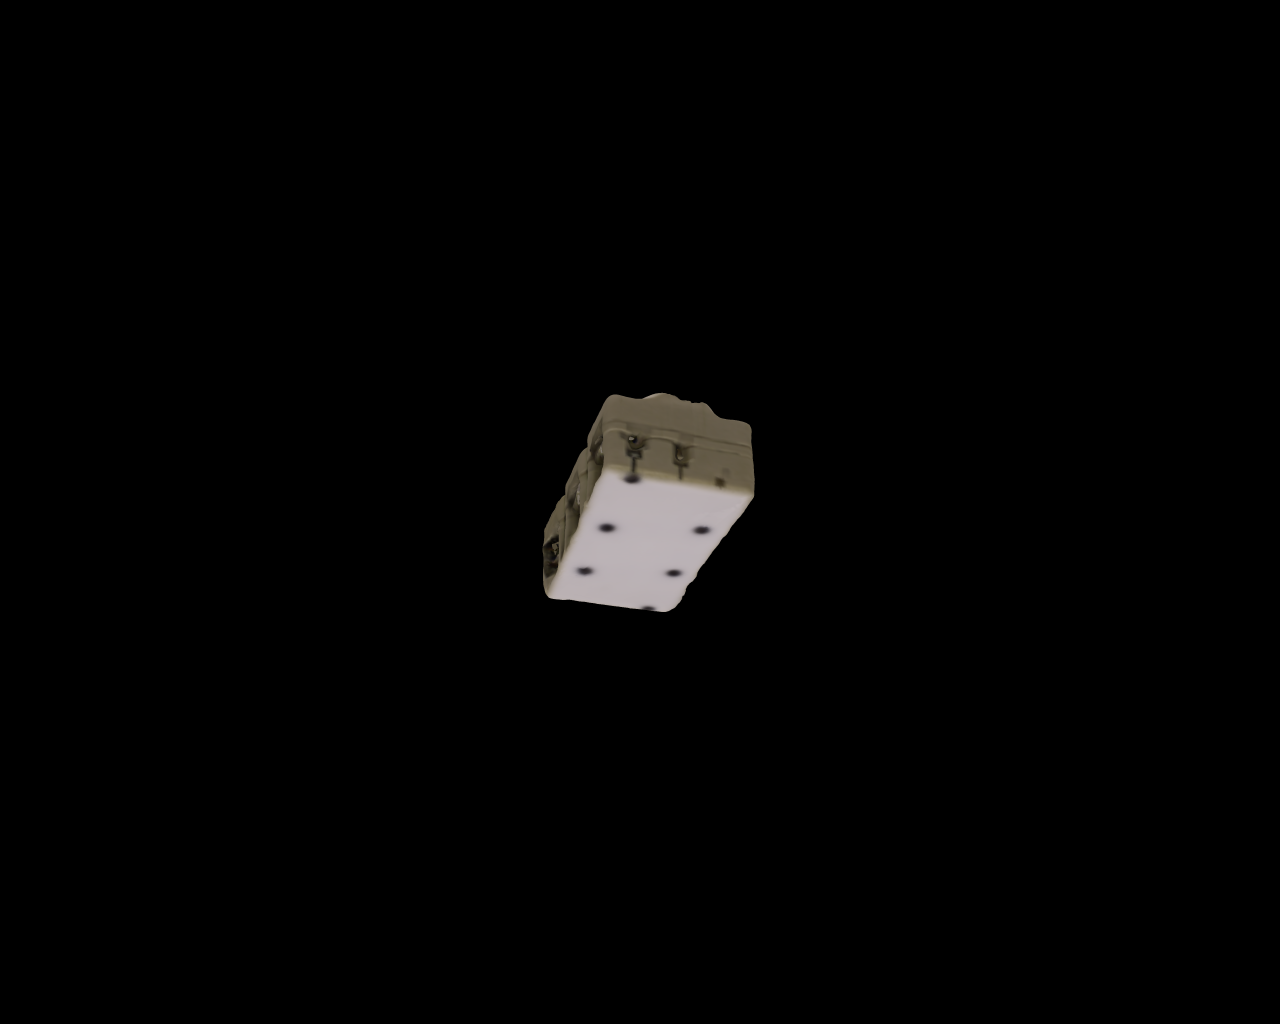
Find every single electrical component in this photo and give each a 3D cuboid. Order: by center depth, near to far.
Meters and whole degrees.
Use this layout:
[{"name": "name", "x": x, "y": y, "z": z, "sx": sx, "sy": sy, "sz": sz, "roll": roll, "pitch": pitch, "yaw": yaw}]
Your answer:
[{"name": "electrical component", "x": 0.001, "y": -0.003, "z": 0.650, "sx": 0.089, "sy": 0.062, "sz": 0.150, "roll": 10, "pitch": -34, "yaw": -15}]
